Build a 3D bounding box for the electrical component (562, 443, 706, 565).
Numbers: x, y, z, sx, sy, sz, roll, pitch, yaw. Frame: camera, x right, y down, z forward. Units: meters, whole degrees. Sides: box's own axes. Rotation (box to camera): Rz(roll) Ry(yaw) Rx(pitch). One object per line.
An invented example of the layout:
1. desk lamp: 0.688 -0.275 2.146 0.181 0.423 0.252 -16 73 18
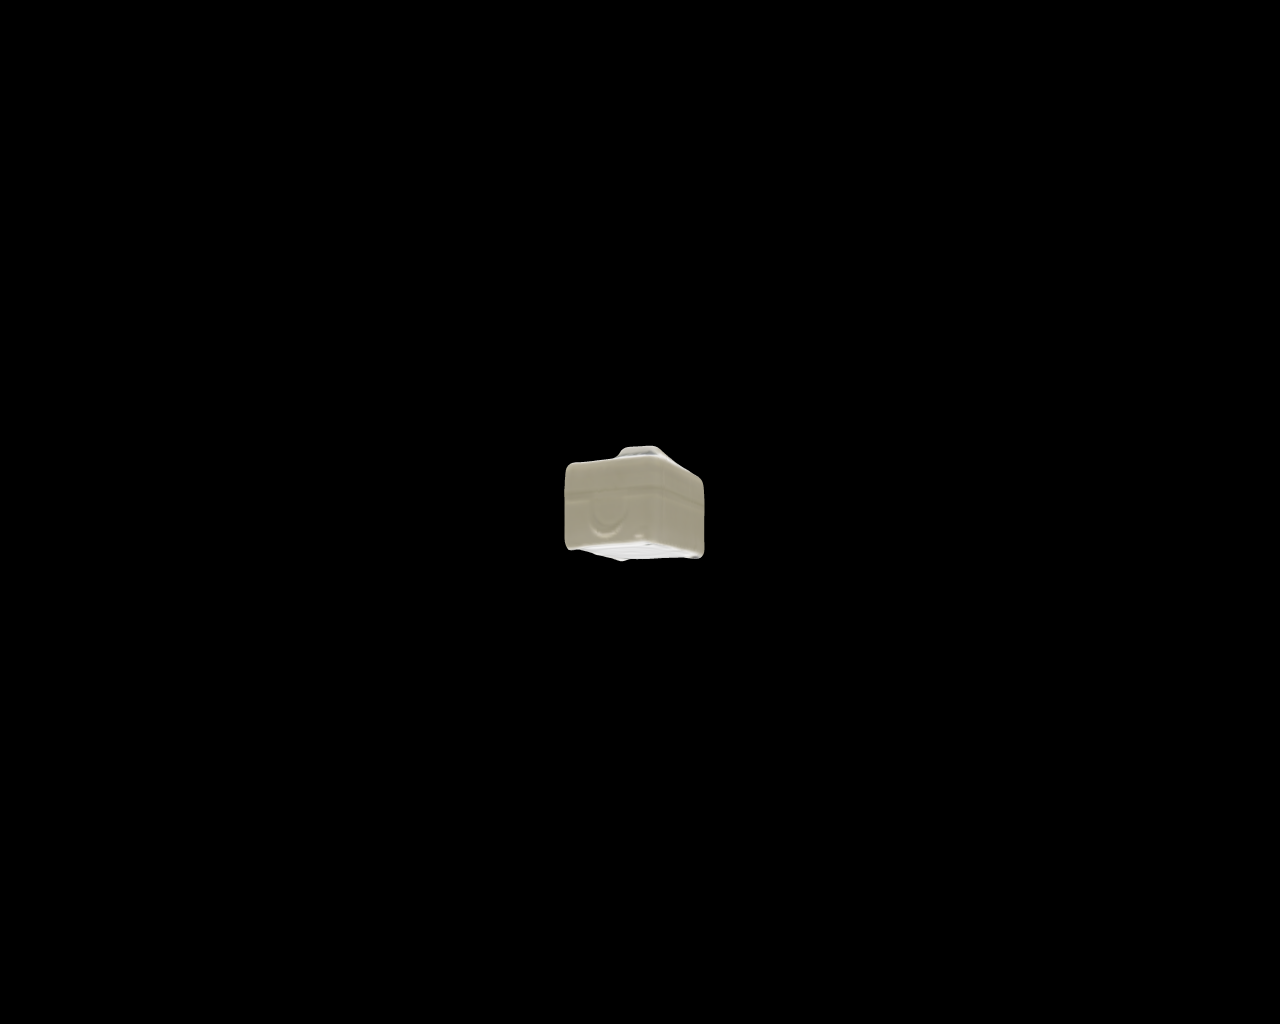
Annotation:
1. electrical component: 0.001 -0.003 0.650 0.062 0.061 0.096 -4 -10 23
